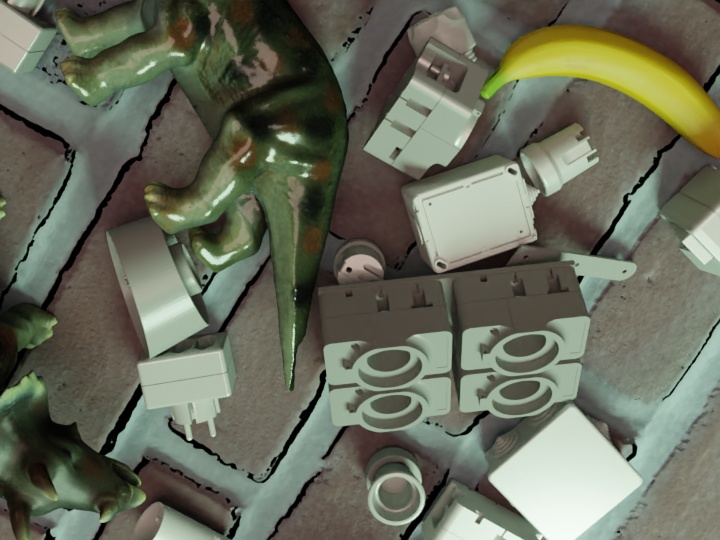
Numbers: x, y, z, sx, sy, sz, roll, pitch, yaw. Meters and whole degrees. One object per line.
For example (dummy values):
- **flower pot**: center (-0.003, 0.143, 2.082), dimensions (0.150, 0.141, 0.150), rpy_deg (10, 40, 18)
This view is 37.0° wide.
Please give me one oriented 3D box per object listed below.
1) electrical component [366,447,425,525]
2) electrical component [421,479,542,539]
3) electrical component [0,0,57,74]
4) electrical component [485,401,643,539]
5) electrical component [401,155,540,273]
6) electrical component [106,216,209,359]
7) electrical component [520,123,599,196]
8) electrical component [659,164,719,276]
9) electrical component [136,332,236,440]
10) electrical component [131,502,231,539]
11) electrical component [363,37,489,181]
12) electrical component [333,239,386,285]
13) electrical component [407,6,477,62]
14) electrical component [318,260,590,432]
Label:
- **electrical component**: center (0.027, 0.169, 0.847), dimensions (0.045, 0.055, 0.045), rpy_deg (0, 103, -1)
- **electrical component**: center (0.098, 0.220, 0.864), dimensions (0.089, 0.050, 0.055), rpy_deg (30, 100, -8)
- **electrical component**: center (-0.246, -0.189, 0.760), dimensions (0.066, 0.047, 0.076), rpy_deg (34, 100, -9)
- **electrical component**: center (0.158, 0.156, 0.852), dimensions (0.100, 0.048, 0.099), rpy_deg (-42, 101, 8)
- **electrical component**: center (0.085, -0.045, 0.800), dimensions (0.096, 0.061, 0.061), rpy_deg (-19, 105, -4)
- **electrical component**: center (-0.152, 0.010, 0.786), dimensions (0.064, 0.099, 0.099), rpy_deg (-24, 103, -2)
- **electrical component**: center (0.149, -0.083, 0.801), dimensions (0.046, 0.040, 0.040), rpy_deg (-30, 102, -1)
- **electrical component**: center (0.267, -0.030, 0.787), dimensions (0.062, 0.096, 0.061), rpy_deg (44, 99, -10)
- **electrical component**: center (-0.129, 0.094, 0.830), dimensions (0.066, 0.047, 0.076), rpy_deg (-9, 103, 1)
- **electrical component**: center (-0.138, 0.222, 0.859), dimensions (0.081, 0.043, 0.043), rpy_deg (36, 100, -27)
- **electrical component**: center (0.050, -0.111, 0.763), dimensions (0.056, 0.089, 0.050), rpy_deg (29, 56, -8)
- **electrical component**: center (0.000, 0.000, 0.812), dimensions (0.040, 0.046, 0.040), rpy_deg (0, 103, -2)
- **electrical component**: center (0.065, -0.155, 0.779), dimensions (0.043, 0.043, 0.062), rpy_deg (-26, 103, 4)
- **electrical component**: center (0.067, 0.059, 0.792), dimensions (0.186, 0.060, 0.105), rpy_deg (-6, 139, -2)
